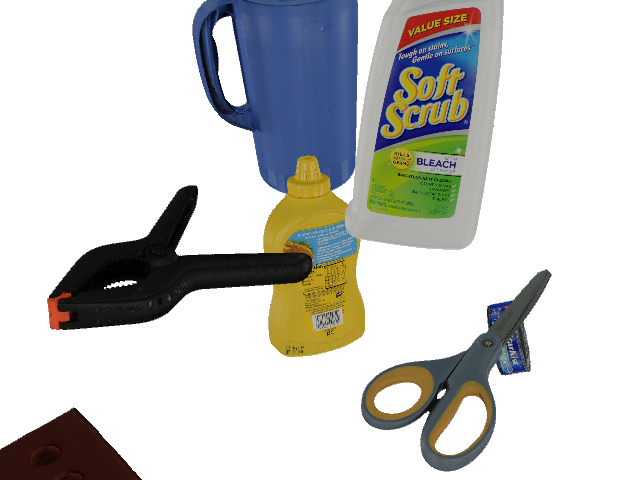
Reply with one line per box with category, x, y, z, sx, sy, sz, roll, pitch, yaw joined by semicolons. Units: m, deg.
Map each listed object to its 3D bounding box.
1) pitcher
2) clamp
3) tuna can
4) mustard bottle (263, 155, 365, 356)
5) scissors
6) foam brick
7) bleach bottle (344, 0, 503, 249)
pitcher;-0.031;-0.168;1.111;0.149;0.243;0.144;11;41;19
clamp;-0.135;0.017;0.879;0.209;0.036;0.165;-20;38;-32
tuna can;0.220;0.114;1.249;0.034;0.086;0.086;-12;-3;15
mustard bottle;-0.007;0.012;1.029;0.096;0.192;0.058;-12;23;-22
scissors;0.093;0.075;0.726;0.096;0.016;0.201;10;40;17
foam brick;-0.112;0.128;0.493;0.052;0.051;0.078;-29;43;-29
bleach bottle;0.074;-0.120;0.751;0.102;0.251;0.068;7;26;11
